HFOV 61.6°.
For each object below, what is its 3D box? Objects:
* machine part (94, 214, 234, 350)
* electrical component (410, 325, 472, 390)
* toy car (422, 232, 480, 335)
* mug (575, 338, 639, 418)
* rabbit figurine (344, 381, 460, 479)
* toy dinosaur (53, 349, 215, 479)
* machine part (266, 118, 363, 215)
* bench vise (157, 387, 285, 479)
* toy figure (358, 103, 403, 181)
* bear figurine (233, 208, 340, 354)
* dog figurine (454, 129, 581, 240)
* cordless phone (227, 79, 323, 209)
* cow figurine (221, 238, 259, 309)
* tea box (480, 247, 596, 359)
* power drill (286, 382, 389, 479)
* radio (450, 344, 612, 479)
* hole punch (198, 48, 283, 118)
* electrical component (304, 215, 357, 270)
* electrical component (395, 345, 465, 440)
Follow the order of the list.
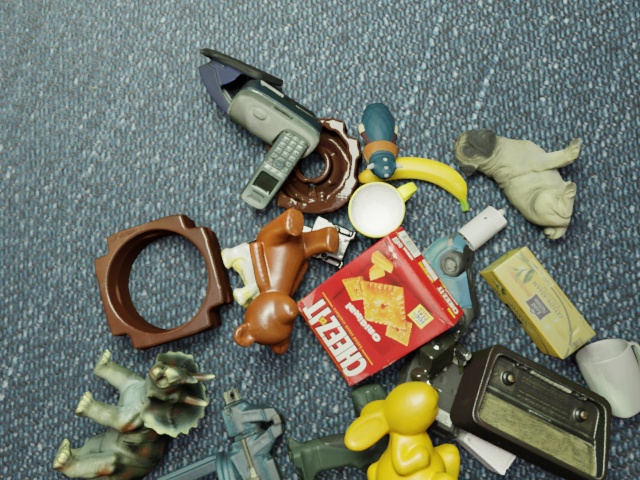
[{"bbox_3d":[-0.261,0.071,0.911,0.202,0.087,0.201,-18,83,4],"label":"machine part"},{"bbox_3d":[0.185,0.182,0.813,0.102,0.078,0.045,-26,50,-27],"label":"electrical component"},{"bbox_3d":[0.199,0.071,0.876,0.103,0.109,0.161,-7,95,26],"label":"toy car"},{"bbox_3d":[0.471,0.216,0.849,0.109,0.081,0.107,-22,92,-24],"label":"mug"},{"bbox_3d":[0.126,0.280,0.773,0.163,0.122,0.173,6,105,27],"label":"rabbit figurine"},{"bbox_3d":[-0.308,0.319,0.867,0.192,0.131,0.404,23,110,-13],"label":"toy dinosaur"},{"bbox_3d":[-0.011,-0.125,0.919,0.179,0.056,0.179,-1,87,12],"label":"machine part"},{"bbox_3d":[-0.161,0.363,0.855,0.241,0.129,0.223,-21,85,-6],"label":"bench vise"},{"bbox_3d":[0.102,-0.160,0.901,0.064,0.057,0.154,-13,59,19],"label":"toy figure"},{"bbox_3d":[-0.055,0.069,0.817,0.132,0.120,0.196,-19,55,42],"label":"bear figurine"},{"bbox_3d":[0.316,-0.095,0.888,0.191,0.121,0.172,5,81,19],"label":"dog figurine"},{"bbox_3d":[-0.098,-0.149,0.860,0.146,0.089,0.184,30,111,-17],"label":"cordless phone"},{"bbox_3d":[-0.097,0.078,0.909,0.098,0.068,0.167,-22,84,-5],"label":"cow figurine"},{"bbox_3d":[0.341,0.098,0.855,0.068,0.098,0.169,-37,81,-1],"label":"tea box"},{"bbox_3d":[0.061,0.356,0.843,0.207,0.086,0.232,-15,79,-8],"label":"power drill"},{"bbox_3d":[0.322,0.260,0.812,0.229,0.073,0.131,28,64,-7],"label":"radio"},{"bbox_3d":[-0.143,-0.262,0.920,0.116,0.142,0.092,33,111,15],"label":"hole punch"},{"bbox_3d":[-0.002,-0.003,0.918,0.119,0.047,0.075,26,86,5],"label":"electrical component"},{"bbox_3d":[0.185,0.231,0.856,0.115,0.058,0.134,31,61,1],"label":"electrical component"}]
